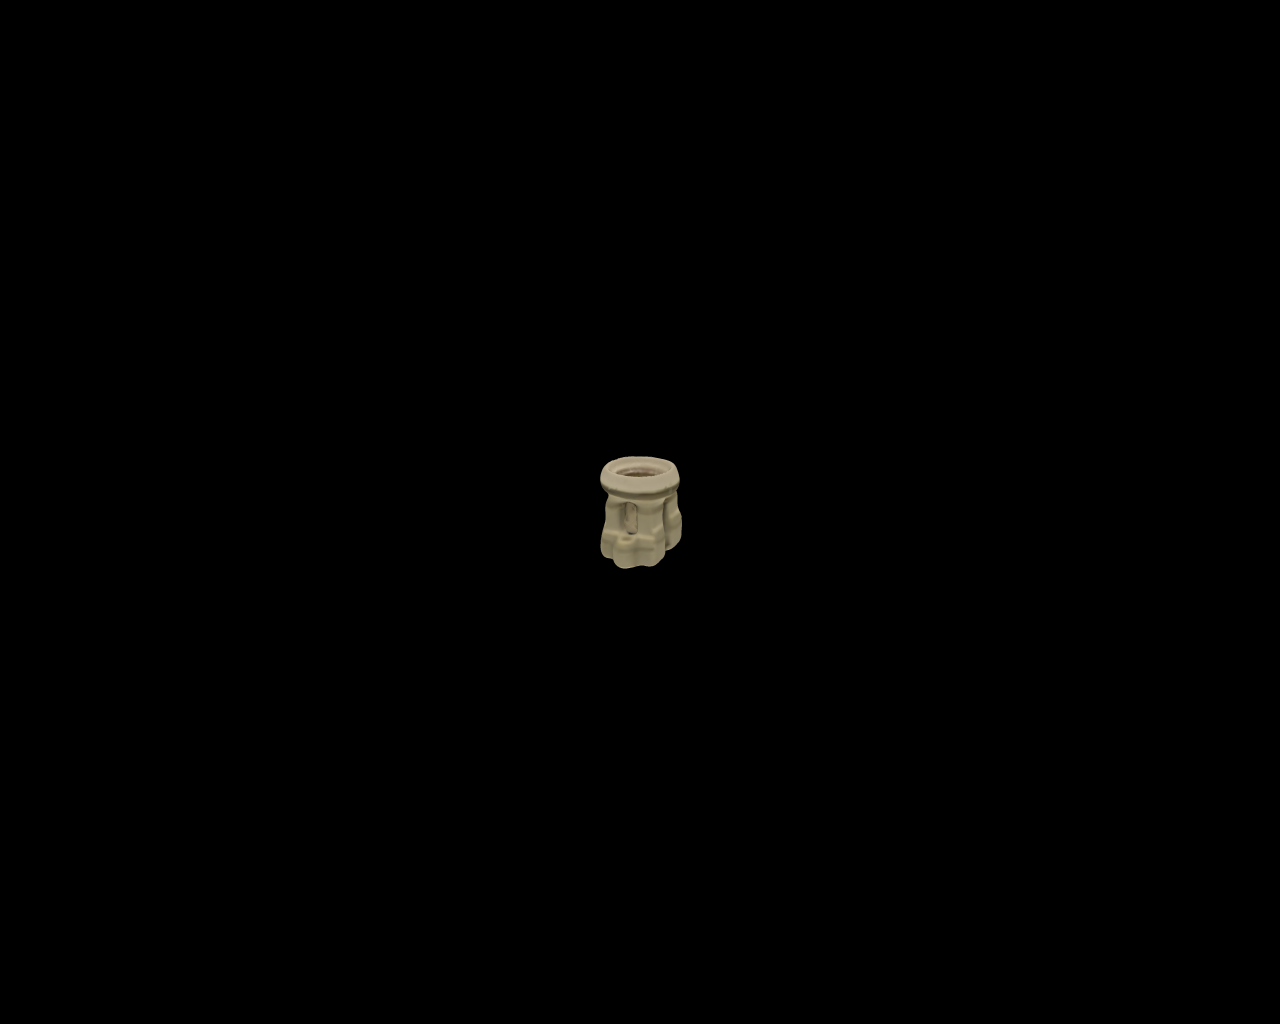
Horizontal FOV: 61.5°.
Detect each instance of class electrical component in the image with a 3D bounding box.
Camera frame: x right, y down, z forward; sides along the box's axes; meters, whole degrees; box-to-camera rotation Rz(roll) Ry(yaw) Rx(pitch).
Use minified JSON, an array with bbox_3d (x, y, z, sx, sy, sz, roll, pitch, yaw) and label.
[{"bbox_3d":[0.001,-0.003,0.650,0.048,0.055,0.066,10,24,22],"label":"electrical component"}]
